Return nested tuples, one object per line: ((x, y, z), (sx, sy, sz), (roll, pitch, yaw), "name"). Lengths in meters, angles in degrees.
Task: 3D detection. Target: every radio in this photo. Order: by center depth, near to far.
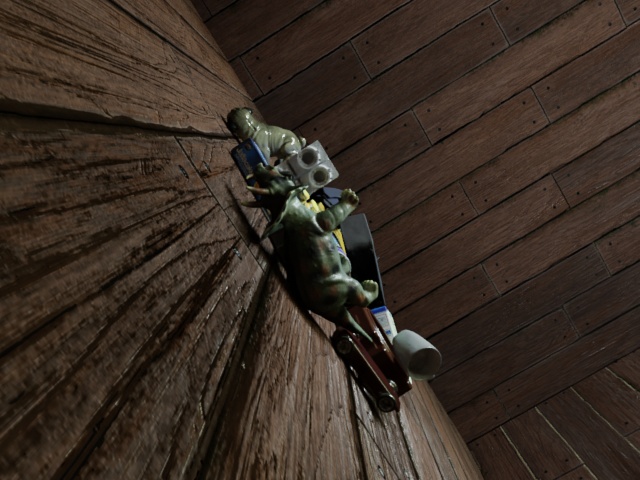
((0.107, 0.060, 1.356), (0.131, 0.073, 0.229), (-100, 174, -54), "radio")

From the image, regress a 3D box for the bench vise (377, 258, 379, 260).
((0.066, 0.028, 1.767), (0.240, 0.129, 0.224), (41, 14, -4), "bench vise")

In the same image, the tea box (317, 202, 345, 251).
((-0.003, -0.004, 1.403), (0.068, 0.098, 0.169), (0, -46, 46), "tea box")

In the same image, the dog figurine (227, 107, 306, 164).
((-0.148, -0.299, 1.486), (0.121, 0.172, 0.190), (47, -14, 52), "dog figurine")

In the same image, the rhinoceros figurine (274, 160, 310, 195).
((-0.081, -0.171, 1.683), (0.190, 0.112, 0.073), (50, 3, -8), "rhinoceros figurine")

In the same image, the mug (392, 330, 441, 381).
((0.209, 0.249, 1.171), (0.109, 0.081, 0.107), (49, 0, -28), "mug")

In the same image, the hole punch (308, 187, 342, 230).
((0.025, -0.091, 1.435), (0.115, 0.092, 0.142), (40, -27, -11), "hole punch")

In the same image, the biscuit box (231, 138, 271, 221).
((-0.129, -0.131, 1.218), (0.203, 0.059, 0.062), (59, 5, 13), "biscuit box")

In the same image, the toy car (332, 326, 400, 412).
((0.092, 0.259, 1.071), (0.202, 0.053, 0.089), (55, 9, 0), "toy car")

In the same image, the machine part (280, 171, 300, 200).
((-0.089, -0.130, 1.277), (0.139, 0.039, 0.084), (26, -40, 59), "machine part")

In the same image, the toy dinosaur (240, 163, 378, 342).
((-0.007, 0.045, 0.969), (0.131, 0.192, 0.404), (-3, -71, 56), "toy dinosaur")

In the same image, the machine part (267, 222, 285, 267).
((-0.044, 0.029, 1.115), (0.179, 0.056, 0.179), (58, 6, -10), "machine part")

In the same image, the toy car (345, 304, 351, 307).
((0.059, 0.135, 1.444), (0.073, 0.056, 0.202), (53, 14, -48), "toy car")

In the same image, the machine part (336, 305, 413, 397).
((0.123, 0.255, 1.231), (0.201, 0.087, 0.201), (58, 4, -25), "machine part")

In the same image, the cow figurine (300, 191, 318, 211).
((-0.055, -0.035, 1.273), (0.068, 0.098, 0.167), (47, 26, -37), "cow figurine")
